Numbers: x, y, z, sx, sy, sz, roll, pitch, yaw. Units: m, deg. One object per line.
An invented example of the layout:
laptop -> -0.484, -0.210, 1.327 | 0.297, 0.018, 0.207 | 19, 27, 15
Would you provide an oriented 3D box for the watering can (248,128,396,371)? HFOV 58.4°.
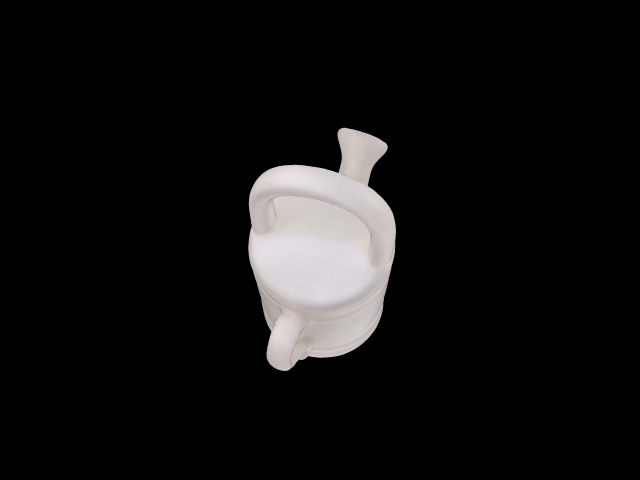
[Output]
watering can -> 0.002, 0.001, 0.400 | 0.101, 0.194, 0.173 | -2, 63, 0
